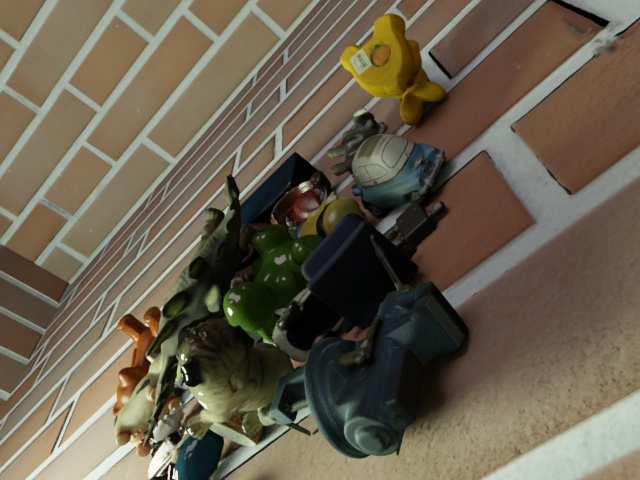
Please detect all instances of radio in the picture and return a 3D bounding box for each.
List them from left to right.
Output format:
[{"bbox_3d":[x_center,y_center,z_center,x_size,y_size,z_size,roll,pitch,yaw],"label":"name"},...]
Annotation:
[{"bbox_3d":[-0.103,-0.068,1.143,0.229,0.073,0.131,-42,26,25],"label":"radio"}]

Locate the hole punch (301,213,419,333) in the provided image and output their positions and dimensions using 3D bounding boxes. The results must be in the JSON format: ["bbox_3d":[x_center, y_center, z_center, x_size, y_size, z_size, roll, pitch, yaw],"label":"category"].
[{"bbox_3d":[0.050,0.041,0.652,0.142,0.116,0.092,-50,7,0],"label":"hole punch"}]

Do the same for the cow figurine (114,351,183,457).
[{"bbox_3d":[-0.313,0.288,1.016,0.195,0.085,0.127,-58,31,-10],"label":"cow figurine"}]

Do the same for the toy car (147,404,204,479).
[{"bbox_3d":[-0.212,0.312,0.837,0.202,0.053,0.089,-45,28,13],"label":"toy car"}]

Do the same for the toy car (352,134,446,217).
[{"bbox_3d":[0.101,-0.105,0.793,0.109,0.103,0.162,-61,23,-16],"label":"toy car"}]

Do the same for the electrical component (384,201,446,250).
[{"bbox_3d":[0.128,-0.024,0.728,0.094,0.021,0.063,-45,24,18],"label":"electrical component"}]

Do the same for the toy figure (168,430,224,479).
[{"bbox_3d":[-0.189,0.338,0.746,0.154,0.064,0.057,-59,-16,-8],"label":"toy figure"}]

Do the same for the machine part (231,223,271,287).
[{"bbox_3d":[-0.148,0.038,1.015,0.179,0.056,0.179,-14,36,10],"label":"machine part"}]

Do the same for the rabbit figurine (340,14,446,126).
[{"bbox_3d":[0.145,-0.283,0.924,0.122,0.173,0.162,-45,69,19],"label":"rabbit figurine"}]

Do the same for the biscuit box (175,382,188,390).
[{"bbox_3d":[-0.231,0.174,1.015,0.059,0.062,0.203,-24,43,34],"label":"biscuit box"}]

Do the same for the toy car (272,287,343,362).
[{"bbox_3d":[0.015,0.075,0.725,0.201,0.073,0.056,-52,3,2],"label":"toy car"}]

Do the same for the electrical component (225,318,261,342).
[{"bbox_3d":[-0.124,0.151,0.903,0.075,0.047,0.119,-49,24,11],"label":"electrical component"}]

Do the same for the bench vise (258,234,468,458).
[{"bbox_3d":[0.030,0.137,0.571,0.241,0.128,0.224,-31,29,31],"label":"bench vise"}]

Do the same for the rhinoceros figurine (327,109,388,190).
[{"bbox_3d":[0.074,-0.167,0.961,0.112,0.073,0.190,-40,27,28],"label":"rhinoceros figurine"}]

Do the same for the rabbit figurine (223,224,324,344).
[{"bbox_3d":[-0.080,0.076,0.785,0.121,0.158,0.170,24,39,26],"label":"rabbit figurine"}]

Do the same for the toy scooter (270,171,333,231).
[{"bbox_3d":[-0.030,-0.054,0.971,0.135,0.075,0.184,-35,24,6],"label":"toy scooter"}]

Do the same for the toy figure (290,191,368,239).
[{"bbox_3d":[0.001,0.000,0.852,0.180,0.082,0.089,-32,27,34],"label":"toy figure"}]

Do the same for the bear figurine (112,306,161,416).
[{"bbox_3d":[-0.380,0.256,1.123,0.120,0.131,0.196,-15,34,27],"label":"bear figurine"}]

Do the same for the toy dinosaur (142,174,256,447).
[{"bbox_3d":[-0.201,0.116,0.840,0.199,0.105,0.470,-75,5,-64],"label":"toy dinosaur"}]

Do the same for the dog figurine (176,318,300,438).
[{"bbox_3d":[-0.082,0.149,0.628,0.121,0.172,0.190,63,151,22],"label":"dog figurine"}]
